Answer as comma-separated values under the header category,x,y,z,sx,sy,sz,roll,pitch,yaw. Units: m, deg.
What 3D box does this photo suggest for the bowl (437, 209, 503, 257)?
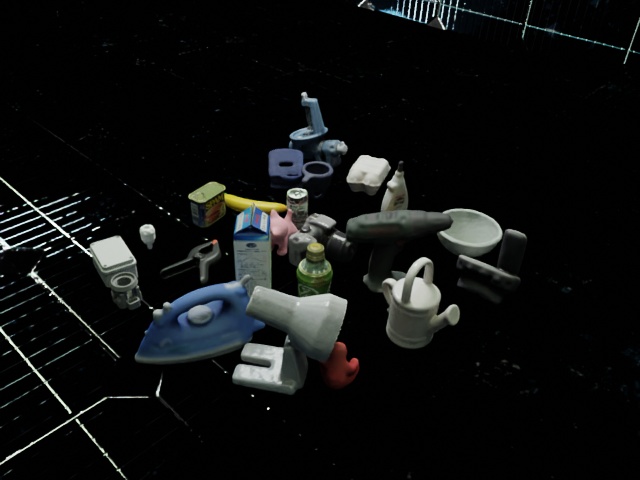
category,x,y,z,sx,sy,sz,roll,pitch,yaw
bowl,0.372,-0.006,1.459,0.167,0.075,0.167,2,36,-1

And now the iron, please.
category,x,y,z,sx,sy,sz,roll,pitch,yaw
iron,-0.244,0.153,1.135,0.259,0.141,0.118,-15,40,-24

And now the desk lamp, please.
category,x,y,z,sx,sy,sz,roll,pitch,yaw
desk lamp,-0.057,0.181,1.050,0.203,0.214,0.118,7,36,6

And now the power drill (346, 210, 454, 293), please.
category,x,y,z,sx,sy,sz,roll,pitch,yaw
power drill,0.170,0.020,1.293,0.229,0.208,0.075,4,36,2

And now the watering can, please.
category,x,y,z,sx,sy,sz,roll,pitch,yaw
watering can,0.202,0.123,1.167,0.172,0.194,0.101,15,38,16

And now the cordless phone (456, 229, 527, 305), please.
category,x,y,z,sx,sy,sz,roll,pitch,yaw
cordless phone,0.393,0.039,1.304,0.147,0.185,0.094,21,40,23

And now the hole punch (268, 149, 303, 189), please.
category,x,y,z,sx,sy,sz,roll,pitch,yaw
hole punch,-0.098,-0.210,1.691,0.108,0.091,0.101,-1,36,-6

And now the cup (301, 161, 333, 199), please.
category,x,y,z,sx,sy,sz,roll,pitch,yaw
cup,-0.016,-0.157,1.621,0.091,0.095,0.118,21,39,23

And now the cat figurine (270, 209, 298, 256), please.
category,x,y,z,sx,sy,sz,roll,pitch,yaw
cat figurine,-0.099,-0.028,1.417,0.067,0.118,0.128,18,38,19

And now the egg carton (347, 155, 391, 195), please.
category,x,y,z,sx,sy,sz,roll,pitch,yaw
egg carton,0.145,-0.197,1.709,0.107,0.069,0.150,14,37,15

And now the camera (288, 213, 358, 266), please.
category,x,y,z,sx,sy,sz,roll,pitch,yaw
camera,0.013,0.005,1.394,0.136,0.101,0.143,23,40,25

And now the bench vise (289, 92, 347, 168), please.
category,x,y,z,sx,sy,sz,roll,pitch,yaw
bench vise,0.000,-0.337,1.763,0.207,0.220,0.122,14,37,15

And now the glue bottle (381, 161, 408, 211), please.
category,x,y,z,sx,sy,sz,roll,pitch,yaw
glue bottle,0.206,-0.134,1.540,0.078,0.173,0.037,-22,43,-30

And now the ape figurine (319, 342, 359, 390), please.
category,x,y,z,sx,sy,sz,roll,pitch,yaw
ape figurine,0.034,0.232,1.089,0.077,0.092,0.076,17,38,18
